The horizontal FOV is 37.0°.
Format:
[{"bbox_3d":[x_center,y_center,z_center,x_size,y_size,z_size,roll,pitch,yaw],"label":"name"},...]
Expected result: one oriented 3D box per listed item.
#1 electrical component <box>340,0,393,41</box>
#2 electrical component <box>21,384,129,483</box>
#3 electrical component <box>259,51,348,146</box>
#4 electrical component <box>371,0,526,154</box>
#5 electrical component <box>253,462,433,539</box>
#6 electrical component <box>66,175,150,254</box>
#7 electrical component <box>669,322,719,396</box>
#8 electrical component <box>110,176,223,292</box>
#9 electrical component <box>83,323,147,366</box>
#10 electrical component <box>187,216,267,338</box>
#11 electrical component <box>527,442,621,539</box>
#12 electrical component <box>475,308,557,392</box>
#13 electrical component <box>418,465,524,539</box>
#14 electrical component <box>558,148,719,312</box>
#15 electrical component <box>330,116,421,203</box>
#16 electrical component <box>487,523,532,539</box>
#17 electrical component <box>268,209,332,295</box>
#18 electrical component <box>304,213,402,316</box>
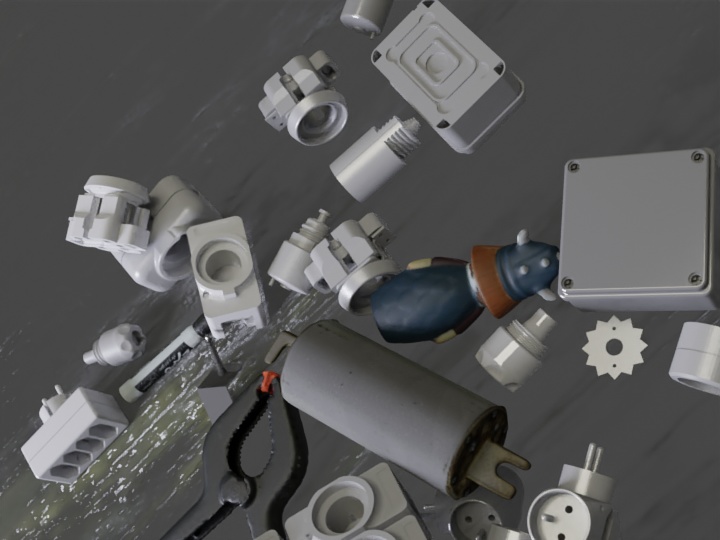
[{"bbox_3d":[0.011,-0.248,0.969,0.040,0.040,0.078,16,82,31],"label":"electrical component"},{"bbox_3d":[-0.270,0.139,0.989,0.083,0.047,0.075,-46,58,8],"label":"electrical component"},{"bbox_3d":[-0.046,-0.148,0.958,0.078,0.058,0.057,-39,57,11],"label":"electrical component"},{"bbox_3d":[0.075,-0.160,0.896,0.078,0.057,0.113,-45,59,9],"label":"electrical component"},{"bbox_3d":[-0.035,0.232,0.778,0.186,0.060,0.105,-31,40,0],"label":"electrical component"},{"bbox_3d":[-0.220,-0.049,0.953,0.078,0.058,0.057,5,79,30],"label":"electrical component"},{"bbox_3d":[0.283,0.055,0.714,0.138,0.052,0.073,15,81,31],"label":"electrical component"},{"bbox_3d":[-0.176,-0.030,0.990,0.095,0.054,0.059,-49,58,6],"label":"electrical component"},{"bbox_3d":[-0.230,0.073,0.998,0.061,0.035,0.035,-21,65,24],"label":"electrical component"},{"bbox_3d":[-0.116,0.005,0.936,0.050,0.055,0.089,-14,65,-5],"label":"electrical component"},{"bbox_3d":[0.152,0.158,0.736,0.043,0.077,0.079,12,79,31],"label":"electrical component"},{"bbox_3d":[0.121,0.057,0.807,0.062,0.043,0.043,-48,58,5],"label":"electrical component"},{"bbox_3d":[0.085,0.191,0.862,0.079,0.077,0.043,-10,97,22],"label":"electrical component"},{"bbox_3d":[0.205,-0.027,0.782,0.109,0.056,0.108,-2,73,28],"label":"electrical component"},{"bbox_3d":[0.018,-0.099,0.914,0.081,0.043,0.043,-40,59,11],"label":"electrical component"},{"bbox_3d":[0.103,0.225,0.761,0.043,0.043,0.081,13,80,31],"label":"electrical component"},{"bbox_3d":[-0.048,-0.015,0.924,0.040,0.040,0.078,27,87,32],"label":"electrical component"},{"bbox_3d":[0.000,0.000,0.884,0.078,0.058,0.057,-41,56,11],"label":"electrical component"}]
